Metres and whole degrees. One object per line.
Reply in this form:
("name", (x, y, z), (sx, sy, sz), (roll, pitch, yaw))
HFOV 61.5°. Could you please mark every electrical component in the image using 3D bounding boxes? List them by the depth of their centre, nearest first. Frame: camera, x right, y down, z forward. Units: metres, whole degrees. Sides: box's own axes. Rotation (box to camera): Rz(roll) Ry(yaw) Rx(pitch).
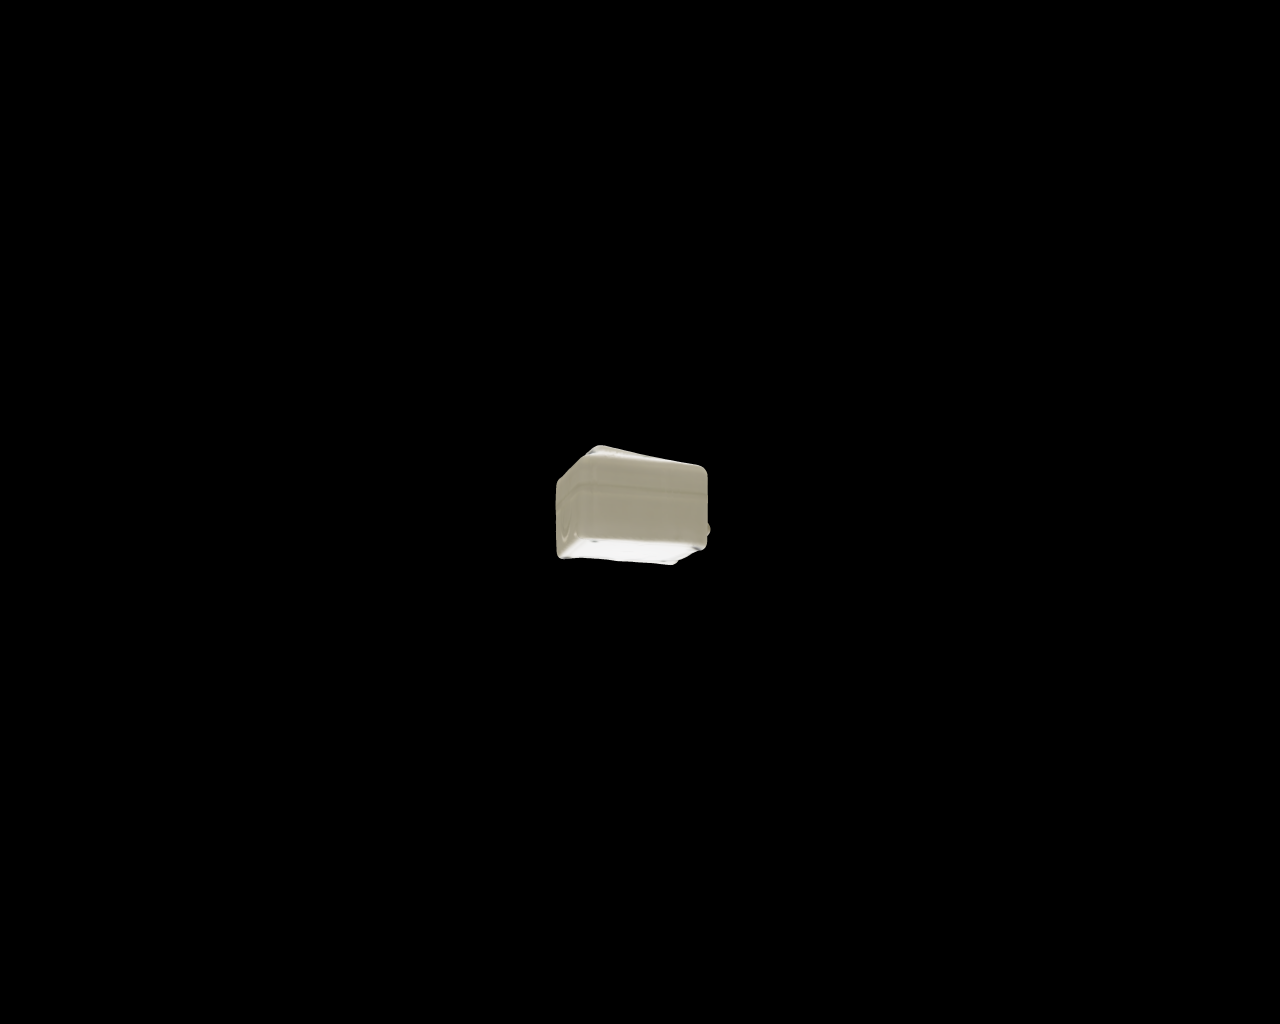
("electrical component", (0.001, -0.003, 0.650), (0.096, 0.061, 0.061), (5, -15, -18))
